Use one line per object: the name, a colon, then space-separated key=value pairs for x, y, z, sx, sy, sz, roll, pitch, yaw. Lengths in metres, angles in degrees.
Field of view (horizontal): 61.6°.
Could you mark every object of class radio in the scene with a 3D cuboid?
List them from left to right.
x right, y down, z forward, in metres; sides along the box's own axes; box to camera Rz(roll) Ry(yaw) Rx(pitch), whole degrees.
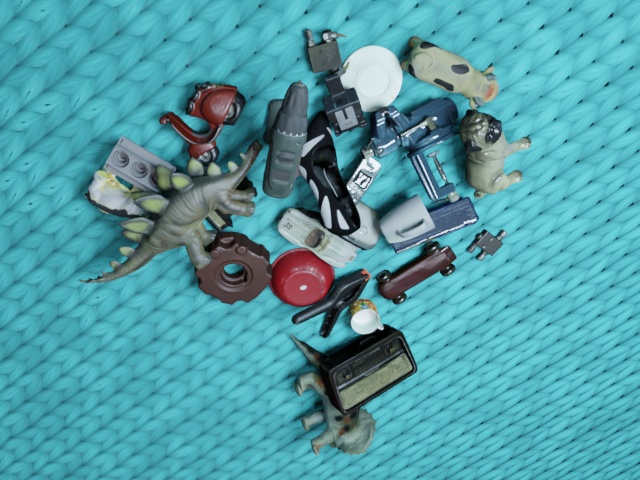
radio: x=0.118 y=0.313 z=1.325 sx=0.230 sy=0.073 sz=0.131 roll=-26 pitch=106 yaw=-20

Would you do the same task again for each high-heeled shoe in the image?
high-heeled shoe: x=0.030 y=-0.134 z=1.092 sx=0.086 sy=0.145 sz=0.248 roll=-9 pitch=107 yaw=-46

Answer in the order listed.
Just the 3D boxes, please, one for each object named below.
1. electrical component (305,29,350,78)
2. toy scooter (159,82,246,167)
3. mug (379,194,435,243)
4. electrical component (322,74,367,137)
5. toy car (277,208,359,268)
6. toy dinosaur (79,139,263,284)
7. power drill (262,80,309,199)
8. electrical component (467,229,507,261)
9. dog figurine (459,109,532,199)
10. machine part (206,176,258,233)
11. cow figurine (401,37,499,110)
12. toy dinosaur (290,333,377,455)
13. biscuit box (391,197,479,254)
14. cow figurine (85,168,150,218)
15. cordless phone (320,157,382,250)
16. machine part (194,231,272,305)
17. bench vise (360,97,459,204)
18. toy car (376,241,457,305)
electrical component: x=0.015 y=-0.364 z=1.055 sx=0.078 sy=0.045 sz=0.102 roll=-10 pitch=117 yaw=-3
toy scooter: x=-0.240 y=-0.244 z=1.073 sx=0.135 sy=0.075 sz=0.183 roll=27 pitch=115 yaw=-16
mug: x=0.185 y=-0.032 z=1.151 sx=0.107 sy=0.110 sz=0.080 roll=-28 pitch=120 yaw=13
electrical component: x=0.045 y=-0.271 z=1.077 sx=0.075 sy=0.048 sz=0.119 roll=-18 pitch=145 yaw=4
toy car: x=-0.003 y=-0.004 z=1.221 sx=0.201 sy=0.056 sz=0.073 roll=30 pitch=109 yaw=-18
toy dinosaur: x=-0.293 y=-0.040 z=1.098 sx=0.471 sy=0.105 sz=0.198 roll=-45 pitch=119 yaw=11
power drill: x=-0.062 y=-0.210 z=1.034 sx=0.086 sy=0.207 sz=0.231 roll=5 pitch=118 yaw=-15
electrical component: x=0.401 y=0.005 z=1.286 sx=0.063 sy=0.021 sz=0.094 roll=35 pitch=108 yaw=-19
dog figurine: x=0.324 y=-0.167 z=1.094 sx=0.190 sy=0.121 sz=0.172 roll=-1 pitch=105 yaw=-47
machine part: x=-0.196 y=-0.079 z=1.176 sx=0.139 sy=0.039 sz=0.084 roll=-39 pitch=105 yaw=15
cow figurine: x=0.264 y=-0.326 z=1.054 sx=0.195 sy=0.127 sz=0.085 roll=20 pitch=115 yaw=-13
toy dinosaur: x=0.041 y=0.411 z=1.400 sx=0.192 sy=0.131 sz=0.404 roll=-14 pitch=110 yaw=-18
biscuit box: x=0.255 y=-0.032 z=1.221 sx=0.203 sy=0.059 sz=0.063 roll=-21 pitch=83 yaw=5
cow figurine: x=-0.408 y=-0.076 z=1.138 sx=0.167 sy=0.068 sz=0.098 roll=32 pitch=114 yaw=-16
cordless phone: x=0.097 y=-0.083 z=1.181 sx=0.146 sy=0.089 sz=0.184 roll=30 pitch=104 yaw=-18
machine part: x=-0.196 y=0.069 z=1.225 sx=0.179 sy=0.056 sz=0.179 roll=-4 pitch=124 yaw=-6
bench vise: x=0.208 y=-0.177 z=1.112 sx=0.224 sy=0.129 sz=0.240 roll=-29 pitch=96 yaw=-14
toy car: x=0.230 y=0.077 z=1.286 sx=0.202 sy=0.053 sz=0.089 roll=-35 pitch=103 yaw=15
